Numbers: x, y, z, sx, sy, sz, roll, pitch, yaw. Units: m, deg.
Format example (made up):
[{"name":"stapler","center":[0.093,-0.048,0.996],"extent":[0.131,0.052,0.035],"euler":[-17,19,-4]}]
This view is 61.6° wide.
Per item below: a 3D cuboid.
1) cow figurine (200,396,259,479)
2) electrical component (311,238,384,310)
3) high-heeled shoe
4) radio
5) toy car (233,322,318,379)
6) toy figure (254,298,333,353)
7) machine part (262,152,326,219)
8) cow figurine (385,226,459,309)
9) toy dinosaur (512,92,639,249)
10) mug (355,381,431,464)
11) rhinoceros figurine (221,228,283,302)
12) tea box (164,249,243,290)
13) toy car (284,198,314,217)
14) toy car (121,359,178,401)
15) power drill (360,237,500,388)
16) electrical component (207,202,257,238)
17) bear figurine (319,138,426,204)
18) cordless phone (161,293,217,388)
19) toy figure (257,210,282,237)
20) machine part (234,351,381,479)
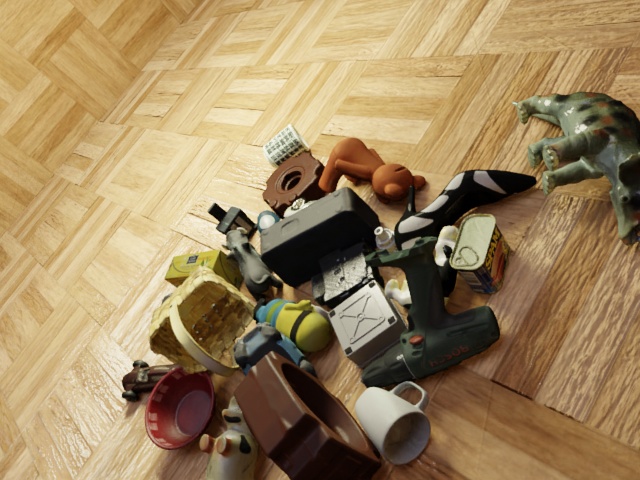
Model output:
[{"name":"cow figurine","center":[-0.136,0.357,0.899],"extent":[0.086,0.127,0.195],"euler":[-12,64,35]},{"name":"electrical component","center":[0.048,0.073,1.018],"extent":[0.134,0.058,0.115],"euler":[-30,39,18]},{"name":"high-heeled shoe","center":[0.249,-0.039,0.939],"extent":[0.249,0.086,0.145],"euler":[-5,77,26]},{"name":"radio","center":[-0.002,-0.003,1.070],"extent":[0.230,0.131,0.073],"euler":[-29,43,20]},{"name":"toy car","center":[-0.081,0.226,0.953],"extent":[0.109,0.161,0.103],"euler":[-40,-3,-10]},{"name":"toy figure","center":[-0.053,0.160,1.015],"extent":[0.180,0.082,0.089],"euler":[4,70,38]},{"name":"machine part","center":[-0.059,-0.132,1.294],"extent":[0.179,0.056,0.179],"euler":[-24,42,24]},{"name":"cow figurine","center":[0.196,0.055,0.894],"extent":[0.167,0.068,0.098],"euler":[-51,44,-1]},{"name":"toy dinosaur","center":[0.433,-0.168,0.852],"extent":[0.192,0.131,0.405],"euler":[-10,41,13]},{"name":"mug","center":[0.105,0.254,0.793],"extent":[0.109,0.080,0.107],"euler":[-56,31,-6]},{"name":"rhinoceros figurine","center":[-0.157,0.052,1.176],"extent":[0.073,0.112,0.190],"euler":[-42,47,8]},{"name":"tea box","center":[-0.271,0.081,1.261],"extent":[0.170,0.098,0.068],"euler":[-8,52,35]},{"name":"toy car","center":[0.012,-0.054,1.148],"extent":[0.202,0.073,0.056],"euler":[-3,51,40]},{"name":"toy car","center":[-0.367,0.303,1.189],"extent":[0.202,0.053,0.089],"euler":[-15,45,33]},{"name":"power drill","center":[0.137,0.110,0.814],"extent":[0.232,0.086,0.207],"euler":[-20,88,19]},{"name":"electrical component","center":[-0.214,-0.044,1.304],"extent":[0.048,0.119,0.075],"euler":[18,67,48]},{"name":"bear figurine","center":[0.109,-0.125,1.116],"extent":[0.196,0.131,0.120],"euler":[39,48,23]},{"name":"cordless phone","center":[-0.287,0.214,1.152],"extent":[0.147,0.088,0.184],"euler":[11,70,13]},{"name":"toy figure","center":[-0.105,-0.007,1.223],"extent":[0.064,0.057,0.155],"euler":[-50,40,19]},{"name":"machine part","center":[-0.020,0.272,0.789],"extent":[0.087,0.200,0.202],"euler":[-47,39,1]}]
